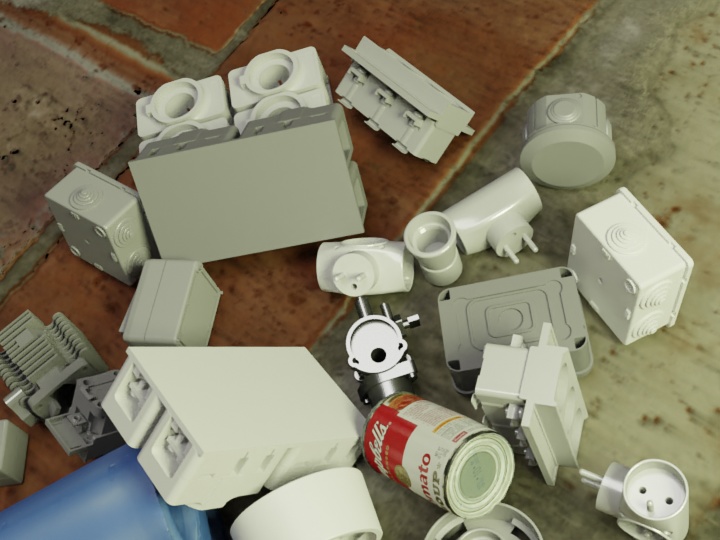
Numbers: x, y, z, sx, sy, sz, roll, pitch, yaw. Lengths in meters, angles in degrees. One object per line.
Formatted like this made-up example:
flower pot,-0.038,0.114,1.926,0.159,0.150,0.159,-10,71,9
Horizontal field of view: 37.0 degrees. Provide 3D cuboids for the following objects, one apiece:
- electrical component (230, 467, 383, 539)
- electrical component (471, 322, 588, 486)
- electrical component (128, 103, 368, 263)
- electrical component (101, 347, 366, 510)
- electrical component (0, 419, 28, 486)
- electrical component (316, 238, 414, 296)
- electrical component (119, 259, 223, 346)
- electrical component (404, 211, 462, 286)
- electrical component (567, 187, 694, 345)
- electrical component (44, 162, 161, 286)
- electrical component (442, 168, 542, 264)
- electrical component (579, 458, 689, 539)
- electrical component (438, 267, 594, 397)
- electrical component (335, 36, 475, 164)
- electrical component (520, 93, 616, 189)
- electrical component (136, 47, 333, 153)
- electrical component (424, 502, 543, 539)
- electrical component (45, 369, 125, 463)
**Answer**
electrical component,-0.035,0.200,0.796,0.108,0.108,0.060,-28,63,-1
electrical component,0.127,0.100,0.795,0.063,0.121,0.078,6,63,22
electrical component,-0.096,-0.076,0.962,0.186,0.105,0.060,-10,25,10
electrical component,-0.090,0.115,0.815,0.105,0.186,0.060,47,115,32
electrical component,-0.336,0.153,0.925,0.066,0.076,0.047,-9,59,11
electrical component,0.000,0.000,0.919,0.077,0.079,0.044,0,101,16
electrical component,-0.169,0.045,0.949,0.061,0.061,0.096,2,61,17
electrical component,0.065,-0.015,0.913,0.044,0.065,0.044,-7,60,12
electrical component,0.208,-0.001,0.845,0.048,0.099,0.099,-25,56,-14
electrical component,-0.237,-0.041,0.997,0.100,0.099,0.048,26,58,27
electrical component,0.122,-0.038,0.923,0.077,0.043,0.079,-31,57,-3
electrical component,0.194,0.161,0.766,0.079,0.077,0.044,19,68,26
electrical component,0.124,0.052,0.862,0.113,0.057,0.078,-11,58,10
electrical component,0.038,-0.156,0.999,0.121,0.079,0.063,43,108,31
electrical component,0.179,-0.110,0.928,0.080,0.080,0.051,-3,55,14
electrical component,-0.119,-0.139,1.042,0.186,0.060,0.105,-16,58,7
electrical component,0.092,0.222,0.784,0.099,0.064,0.099,-9,45,9
electrical component,-0.218,0.121,0.910,0.081,0.063,0.042,-14,45,-43
